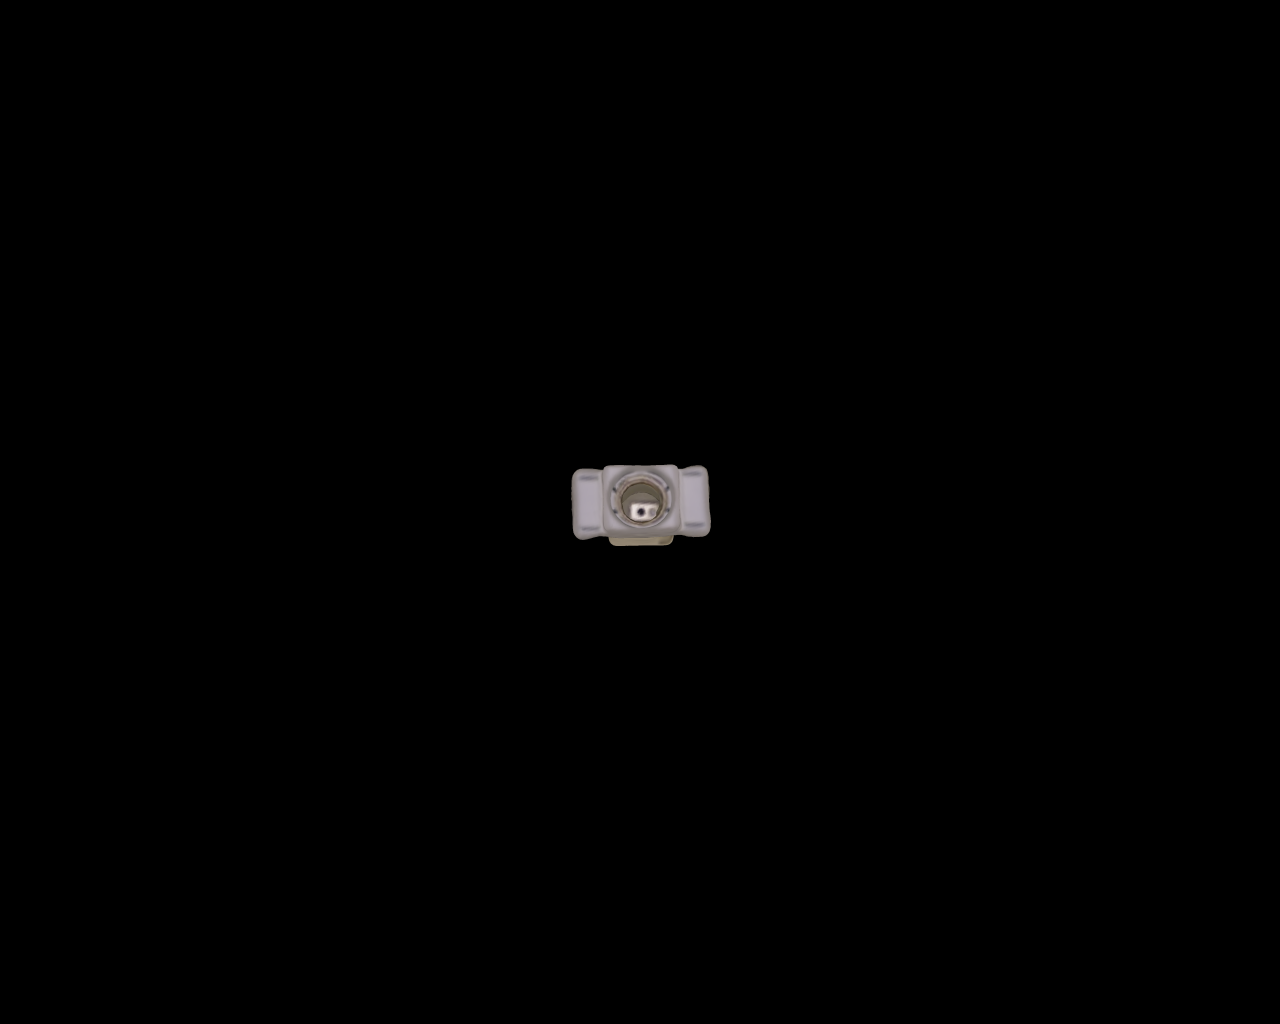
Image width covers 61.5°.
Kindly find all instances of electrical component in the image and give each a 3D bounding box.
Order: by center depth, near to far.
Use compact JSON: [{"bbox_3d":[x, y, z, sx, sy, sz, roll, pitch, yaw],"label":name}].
[{"bbox_3d":[0.001,-0.003,0.650,0.081,0.042,0.063,0,-13,0],"label":"electrical component"}]
